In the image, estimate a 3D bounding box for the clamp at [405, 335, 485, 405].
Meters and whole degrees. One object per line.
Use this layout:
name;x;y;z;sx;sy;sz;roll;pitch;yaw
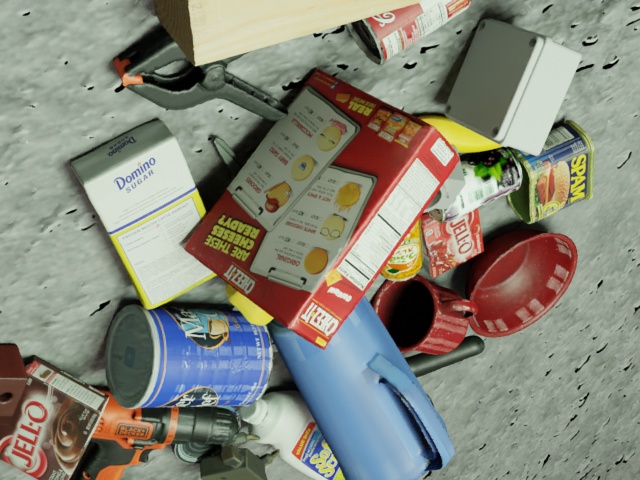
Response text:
clamp;0.093;0.167;1.319;0.209;0.036;0.165;5;139;-30

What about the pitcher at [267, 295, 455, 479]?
pitcher;0.045;0.155;1.175;0.149;0.145;0.242;-21;120;14

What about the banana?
banana;0.185;-0.130;1.140;0.197;0.037;0.069;-23;118;-18

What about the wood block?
wood block;-0.027;-0.224;0.868;0.205;0.091;0.090;-20;135;-19

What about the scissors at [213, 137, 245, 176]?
scissors;-0.041;-0.047;1.071;0.096;0.016;0.202;-28;138;-13

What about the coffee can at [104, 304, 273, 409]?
coffee can;-0.134;0.120;1.091;0.140;0.103;0.103;6;123;-38

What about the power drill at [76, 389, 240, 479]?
power drill;-0.197;0.243;1.167;0.184;0.057;0.188;12;119;-18

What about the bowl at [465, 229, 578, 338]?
bowl;0.235;0.042;1.308;0.162;0.055;0.162;-19;135;-20

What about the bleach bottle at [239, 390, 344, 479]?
bleach bottle;-0.012;0.248;1.320;0.103;0.068;0.250;-48;135;11

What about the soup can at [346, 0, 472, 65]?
soup can;0.078;-0.214;0.965;0.102;0.069;0.068;-33;138;-6

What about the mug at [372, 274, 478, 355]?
mug;0.130;0.087;1.243;0.117;0.093;0.081;-19;157;36

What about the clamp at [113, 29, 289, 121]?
clamp;-0.092;-0.144;0.934;0.171;0.039;0.120;-13;129;-16

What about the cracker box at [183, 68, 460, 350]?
cracker box;0.001;-0.032;0.970;0.213;0.164;0.072;-55;139;-3

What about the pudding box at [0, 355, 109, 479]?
pudding box;-0.273;0.185;1.069;0.090;0.039;0.114;29;111;-3

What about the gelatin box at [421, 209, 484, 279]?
gelatin box;0.148;-0.006;1.225;0.073;0.030;0.089;-28;138;-11

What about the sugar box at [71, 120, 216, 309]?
sugar box;-0.155;-0.021;0.996;0.093;0.048;0.176;-29;134;-12

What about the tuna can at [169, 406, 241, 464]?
tuna can;-0.135;0.217;1.228;0.086;0.034;0.086;-19;135;-20

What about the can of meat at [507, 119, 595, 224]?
can of meat;0.262;-0.076;1.223;0.084;0.057;0.102;-24;136;-11

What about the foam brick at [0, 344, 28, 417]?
foam brick;-0.325;0.132;1.010;0.078;0.051;0.053;7;122;-38

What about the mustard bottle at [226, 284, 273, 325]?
mustard bottle;-0.007;0.002;1.061;0.192;0.058;0.096;-43;177;7

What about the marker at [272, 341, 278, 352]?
marker;-0.064;0.082;1.167;0.020;0.020;0.121;-30;138;-8
